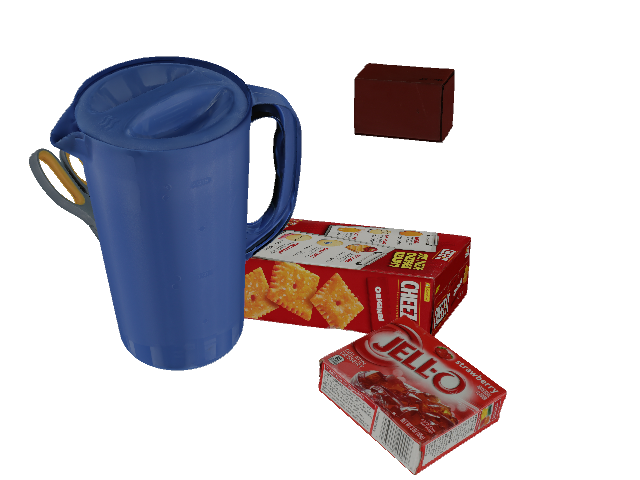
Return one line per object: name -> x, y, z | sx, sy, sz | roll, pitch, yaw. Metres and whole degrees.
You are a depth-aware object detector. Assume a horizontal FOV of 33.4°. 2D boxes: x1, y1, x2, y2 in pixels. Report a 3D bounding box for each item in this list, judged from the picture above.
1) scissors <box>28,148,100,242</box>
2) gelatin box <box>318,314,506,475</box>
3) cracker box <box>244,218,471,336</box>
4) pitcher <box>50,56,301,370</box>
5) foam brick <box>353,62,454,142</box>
scissors -> -0.218, -0.022, 1.087 | 0.016, 0.201, 0.096 | -28, 25, 25
gelatin box -> 0.054, 0.089, 0.642 | 0.073, 0.030, 0.089 | -24, 46, -34
cracker box -> 0.028, 0.036, 1.061 | 0.214, 0.072, 0.164 | 7, 16, 19
pitcher -> -0.108, -0.016, 0.857 | 0.149, 0.243, 0.144 | 18, 42, 19
foam brick -> 0.071, -0.117, 0.906 | 0.078, 0.051, 0.053 | 7, 25, 16
